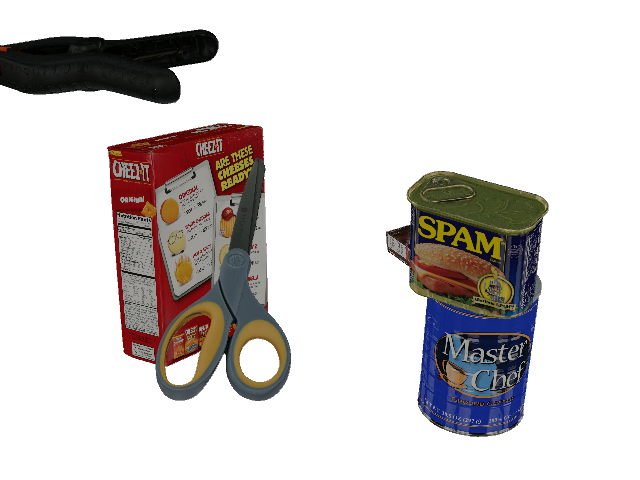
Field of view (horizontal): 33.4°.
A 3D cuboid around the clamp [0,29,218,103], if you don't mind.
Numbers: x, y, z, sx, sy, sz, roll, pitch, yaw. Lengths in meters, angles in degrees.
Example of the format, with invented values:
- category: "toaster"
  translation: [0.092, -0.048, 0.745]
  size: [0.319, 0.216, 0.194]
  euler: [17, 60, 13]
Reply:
- category: "clamp"
  translation: [-0.161, -0.134, 0.798]
  size: [0.172, 0.039, 0.120]
  euler: [8, 22, 16]

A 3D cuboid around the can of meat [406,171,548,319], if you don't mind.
- category: "can of meat"
  translation: [0.116, 0.004, 0.807]
  size: [0.102, 0.084, 0.057]
  euler: [18, 37, 28]

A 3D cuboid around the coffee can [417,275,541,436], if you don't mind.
- category: "coffee can"
  translation: [0.147, 0.096, 0.998]
  size: [0.103, 0.140, 0.103]
  euler: [1, 26, -1]

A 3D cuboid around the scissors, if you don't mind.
- category: "scissors"
  translation: [-0.043, 0.029, 0.730]
  size: [0.096, 0.201, 0.016]
  euler: [21, -34, 11]

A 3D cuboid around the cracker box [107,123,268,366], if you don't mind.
- category: "cracker box"
  translation: [-0.129, -0.001, 1.077]
  size: [0.072, 0.214, 0.163]
  euler: [9, 18, 35]

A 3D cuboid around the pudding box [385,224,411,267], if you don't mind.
- category: "pudding box"
  translation: [0.169, 0.004, 1.601]
  size: [0.113, 0.039, 0.090]
  euler: [-19, 29, -22]
